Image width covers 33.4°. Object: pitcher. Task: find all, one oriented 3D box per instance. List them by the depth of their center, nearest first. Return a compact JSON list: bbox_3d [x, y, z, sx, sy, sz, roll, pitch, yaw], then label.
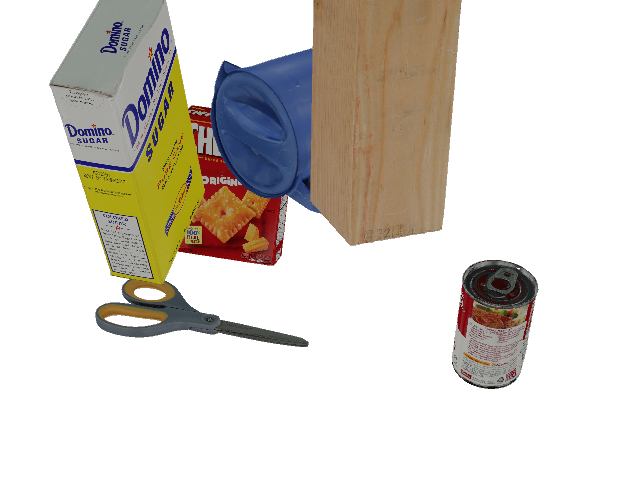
[{"bbox_3d":[0.022,-0.135,1.110,0.242,0.149,0.145,-26,30,-35],"label":"pitcher"}]

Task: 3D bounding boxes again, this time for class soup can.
[{"bbox_3d":[0.160,0.078,0.986,0.068,0.102,0.068,1,37,-1],"label":"soup can"}]

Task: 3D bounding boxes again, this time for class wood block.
[{"bbox_3d":[0.049,-0.112,0.868,0.090,0.206,0.091,-10,30,-19],"label":"wood block"}]

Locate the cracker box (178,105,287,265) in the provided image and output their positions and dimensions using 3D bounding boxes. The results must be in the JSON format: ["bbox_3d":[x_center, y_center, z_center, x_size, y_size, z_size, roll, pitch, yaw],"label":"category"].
[{"bbox_3d":[-0.132,-0.079,1.582,0.164,0.214,0.072,9,20,7],"label":"cracker box"}]

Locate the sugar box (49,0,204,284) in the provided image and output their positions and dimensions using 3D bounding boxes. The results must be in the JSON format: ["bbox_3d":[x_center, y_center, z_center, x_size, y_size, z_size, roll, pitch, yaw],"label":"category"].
[{"bbox_3d":[-0.117,-0.062,0.685,0.048,0.093,0.176,11,-37,10],"label":"sugar box"}]

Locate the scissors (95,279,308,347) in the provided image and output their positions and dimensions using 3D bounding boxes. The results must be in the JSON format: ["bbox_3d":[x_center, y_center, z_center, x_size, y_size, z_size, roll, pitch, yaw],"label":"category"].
[{"bbox_3d":[-0.113,0.069,1.029,0.201,0.016,0.096,3,32,-4],"label":"scissors"}]
